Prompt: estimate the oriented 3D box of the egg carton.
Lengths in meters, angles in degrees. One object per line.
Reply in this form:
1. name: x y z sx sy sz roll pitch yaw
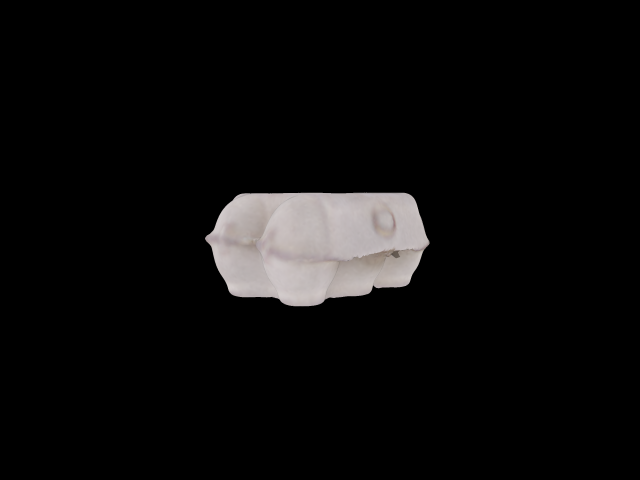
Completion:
1. egg carton: 0.004 0.001 0.400 0.107 0.069 0.151 4 6 40
